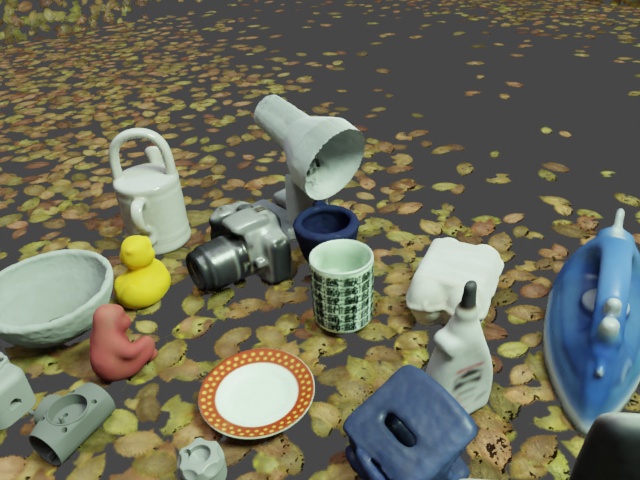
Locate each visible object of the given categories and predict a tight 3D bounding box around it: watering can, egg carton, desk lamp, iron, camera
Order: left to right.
[{"bbox_3d":[-0.269,-0.086,0.892,0.101,0.194,0.172,-16,36,-19],"label":"watering can"},{"bbox_3d":[-0.129,0.007,0.826,0.137,0.101,0.142,-25,39,-29],"label":"camera"},{"bbox_3d":[-0.032,-0.108,0.891,0.118,0.214,0.202,-29,41,-33],"label":"desk lamp"},{"bbox_3d":[0.178,0.056,0.756,0.107,0.069,0.150,12,36,22],"label":"egg carton"},{"bbox_3d":[0.321,0.079,0.645,0.118,0.141,0.259,11,36,21],"label":"iron"}]

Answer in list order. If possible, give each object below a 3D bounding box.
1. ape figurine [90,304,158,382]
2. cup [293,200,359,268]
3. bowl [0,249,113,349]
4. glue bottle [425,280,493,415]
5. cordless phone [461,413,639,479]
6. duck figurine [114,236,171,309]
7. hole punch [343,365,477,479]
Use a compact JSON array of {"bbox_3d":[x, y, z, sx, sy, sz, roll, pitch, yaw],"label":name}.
[{"bbox_3d":[-0.241,0.115,0.678,0.077,0.092,0.076,24,42,35],"label":"ape figurine"},{"bbox_3d":[0.008,0.003,0.827,0.092,0.095,0.117,-8,34,-8],"label":"cup"},{"bbox_3d":[-0.347,0.087,0.746,0.167,0.075,0.167,-2,33,2],"label":"bowl"},{"bbox_3d":[0.143,0.112,0.580,0.078,0.173,0.037,-19,36,-22],"label":"glue bottle"},{"bbox_3d":[0.185,0.189,0.449,0.147,0.185,0.094,2,34,7],"label":"cordless phone"},{"bbox_3d":[-0.255,0.038,0.803,0.077,0.086,0.104,-3,33,0],"label":"duck figurine"},{"bbox_3d":[0.082,0.190,0.541,0.101,0.091,0.108,-21,38,-26],"label":"hole punch"}]
